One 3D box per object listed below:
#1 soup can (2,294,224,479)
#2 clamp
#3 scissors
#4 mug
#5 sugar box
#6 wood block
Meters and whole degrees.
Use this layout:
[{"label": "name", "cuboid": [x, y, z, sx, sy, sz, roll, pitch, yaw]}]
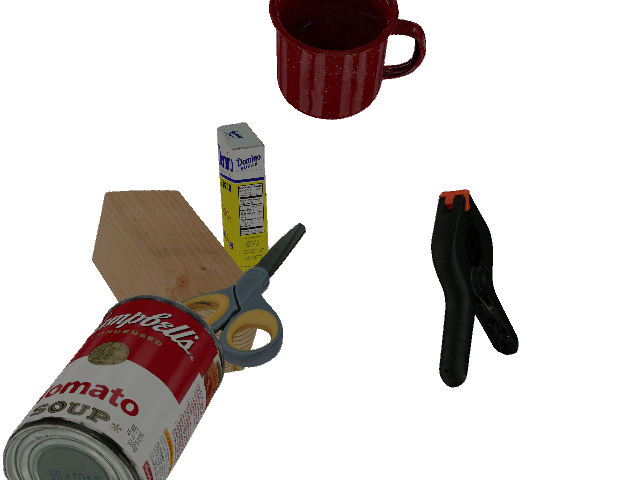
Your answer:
[{"label": "soup can", "cuboid": [-0.093, 0.080, 0.496, 0.069, 0.068, 0.102, 0, 28, 18]}, {"label": "clamp", "cuboid": [0.128, 0.044, 0.951, 0.039, 0.171, 0.120, -10, 13, 33]}, {"label": "scissors", "cuboid": [-0.036, 0.038, 0.776, 0.096, 0.016, 0.201, 20, 34, 30]}, {"label": "mug", "cuboid": [0.020, -0.145, 0.796, 0.117, 0.093, 0.081, 1, -33, -1]}, {"label": "sugar box", "cuboid": [-0.096, -0.048, 1.321, 0.048, 0.176, 0.093, -11, 26, -15]}, {"label": "wood block", "cuboid": [-0.150, 0.039, 1.092, 0.090, 0.091, 0.206, -3, 34, -35]}]
